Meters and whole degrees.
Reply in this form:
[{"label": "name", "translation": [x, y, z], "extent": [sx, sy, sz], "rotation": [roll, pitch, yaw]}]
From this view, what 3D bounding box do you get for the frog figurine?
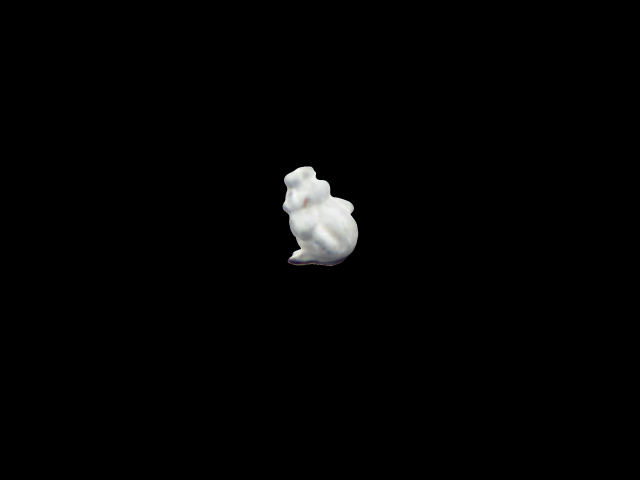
[{"label": "frog figurine", "translation": [0.003, -0.043, 0.850], "extent": [0.139, 0.157, 0.123], "rotation": [-19, 27, -41]}]
